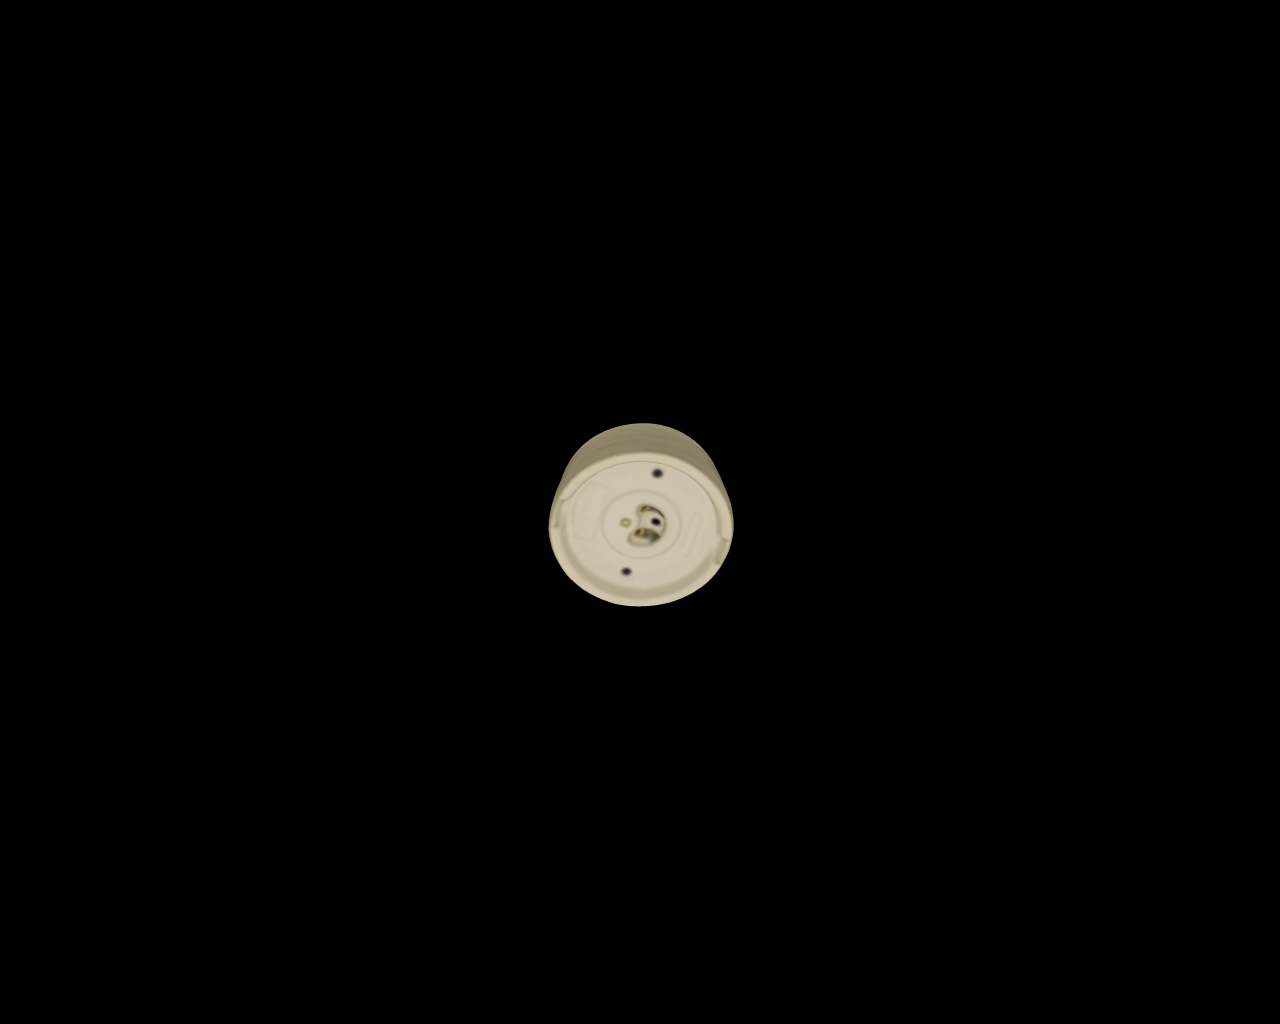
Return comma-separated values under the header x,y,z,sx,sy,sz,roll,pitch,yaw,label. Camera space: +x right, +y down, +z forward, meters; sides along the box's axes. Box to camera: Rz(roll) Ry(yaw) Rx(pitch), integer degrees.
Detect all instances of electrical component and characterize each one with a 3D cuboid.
x,y,z,sx,sy,sz,roll,pitch,yaw,label
0.001,-0.003,0.650,0.108,0.108,0.060,0,30,0,electrical component
